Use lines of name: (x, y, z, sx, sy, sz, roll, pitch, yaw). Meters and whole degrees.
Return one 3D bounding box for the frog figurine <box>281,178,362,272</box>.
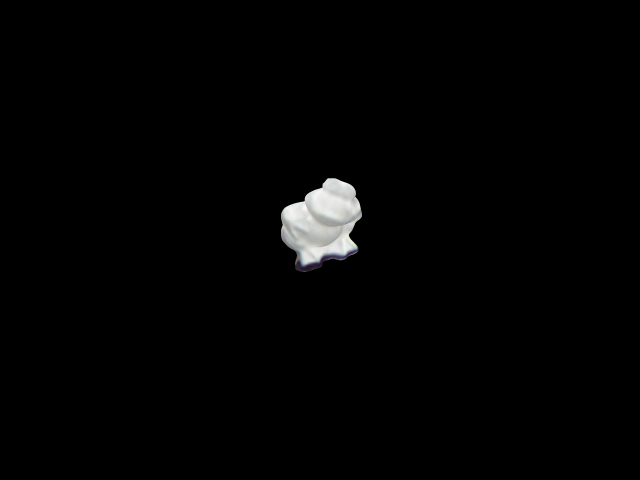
frog figurine: (0.003, -0.043, 0.850, 0.137, 0.155, 0.125, -3, 39, -4)
